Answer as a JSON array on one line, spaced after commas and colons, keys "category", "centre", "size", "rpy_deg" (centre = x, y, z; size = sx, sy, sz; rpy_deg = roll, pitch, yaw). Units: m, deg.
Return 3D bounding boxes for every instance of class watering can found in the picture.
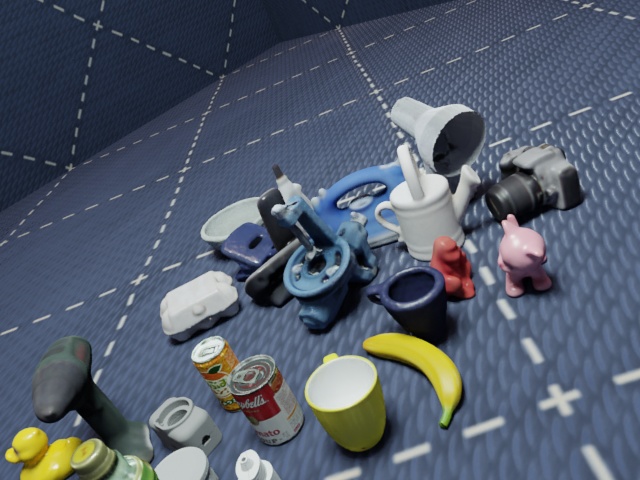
[{"category": "watering can", "centre": [0.175, -0.073, 0.952], "size": [0.173, 0.194, 0.100], "rpy_deg": [-26, 28, -3]}]

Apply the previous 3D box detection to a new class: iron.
[{"category": "iron", "centre": [0.072, -0.066, 1.079], "size": [0.258, 0.142, 0.118], "rpy_deg": [-19, 28, 10]}]

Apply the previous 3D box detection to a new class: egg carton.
[{"category": "egg carton", "centre": [-0.224, 0.121, 1.063], "size": [0.150, 0.069, 0.107], "rpy_deg": [-28, 28, -7]}]

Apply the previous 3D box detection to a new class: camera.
[{"category": "camera", "centre": [0.341, -0.099, 0.969], "size": [0.137, 0.101, 0.143], "rpy_deg": [-28, 28, -7]}]

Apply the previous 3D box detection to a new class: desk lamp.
[{"category": "desk lamp", "centre": [0.211, -0.155, 1.048], "size": [0.118, 0.214, 0.202], "rpy_deg": [-32, 28, -14]}]

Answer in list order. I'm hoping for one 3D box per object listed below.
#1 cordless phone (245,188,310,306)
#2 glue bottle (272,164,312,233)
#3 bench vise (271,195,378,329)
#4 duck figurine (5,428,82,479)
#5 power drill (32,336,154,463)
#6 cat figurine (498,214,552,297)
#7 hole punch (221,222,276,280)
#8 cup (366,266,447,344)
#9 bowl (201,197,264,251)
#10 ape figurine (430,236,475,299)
[{"category": "cordless phone", "centre": [-0.091, 0.011, 1.026], "size": [0.148, 0.185, 0.093], "rpy_deg": [-41, 32, -29]}, {"category": "glue bottle", "centre": [-0.057, -0.079, 1.171], "size": [0.078, 0.173, 0.037], "rpy_deg": [-38, 31, -25]}, {"category": "bench vise", "centre": [-0.002, 0.005, 0.928], "size": [0.121, 0.220, 0.207], "rpy_deg": [-10, 31, 25]}, {"category": "duck figurine", "centre": [-0.414, 0.316, 0.855], "size": [0.104, 0.086, 0.077], "rpy_deg": [-23, 28, 2]}, {"category": "power drill", "centre": [-0.316, 0.233, 0.789], "size": [0.076, 0.209, 0.229], "rpy_deg": [-31, 28, -12]}, {"category": "cat figurine", "centre": [0.281, 0.012, 0.803], "size": [0.067, 0.118, 0.128], "rpy_deg": [-15, 29, 18]}, {"category": "hole punch", "centre": [-0.125, 0.019, 1.142], "size": [0.100, 0.091, 0.109], "rpy_deg": [-3, 35, 36]}, {"category": "cup", "centre": [0.127, 0.098, 0.798], "size": [0.117, 0.095, 0.092], "rpy_deg": [-5, 33, 32]}, {"category": "bowl", "centre": [-0.174, -0.021, 1.269], "size": [0.167, 0.075, 0.167], "rpy_deg": [-19, 28, 11]}, {"category": "ape figurine", "centre": [0.194, 0.036, 0.858], "size": [0.075, 0.092, 0.078], "rpy_deg": [9, 42, 47]}]
